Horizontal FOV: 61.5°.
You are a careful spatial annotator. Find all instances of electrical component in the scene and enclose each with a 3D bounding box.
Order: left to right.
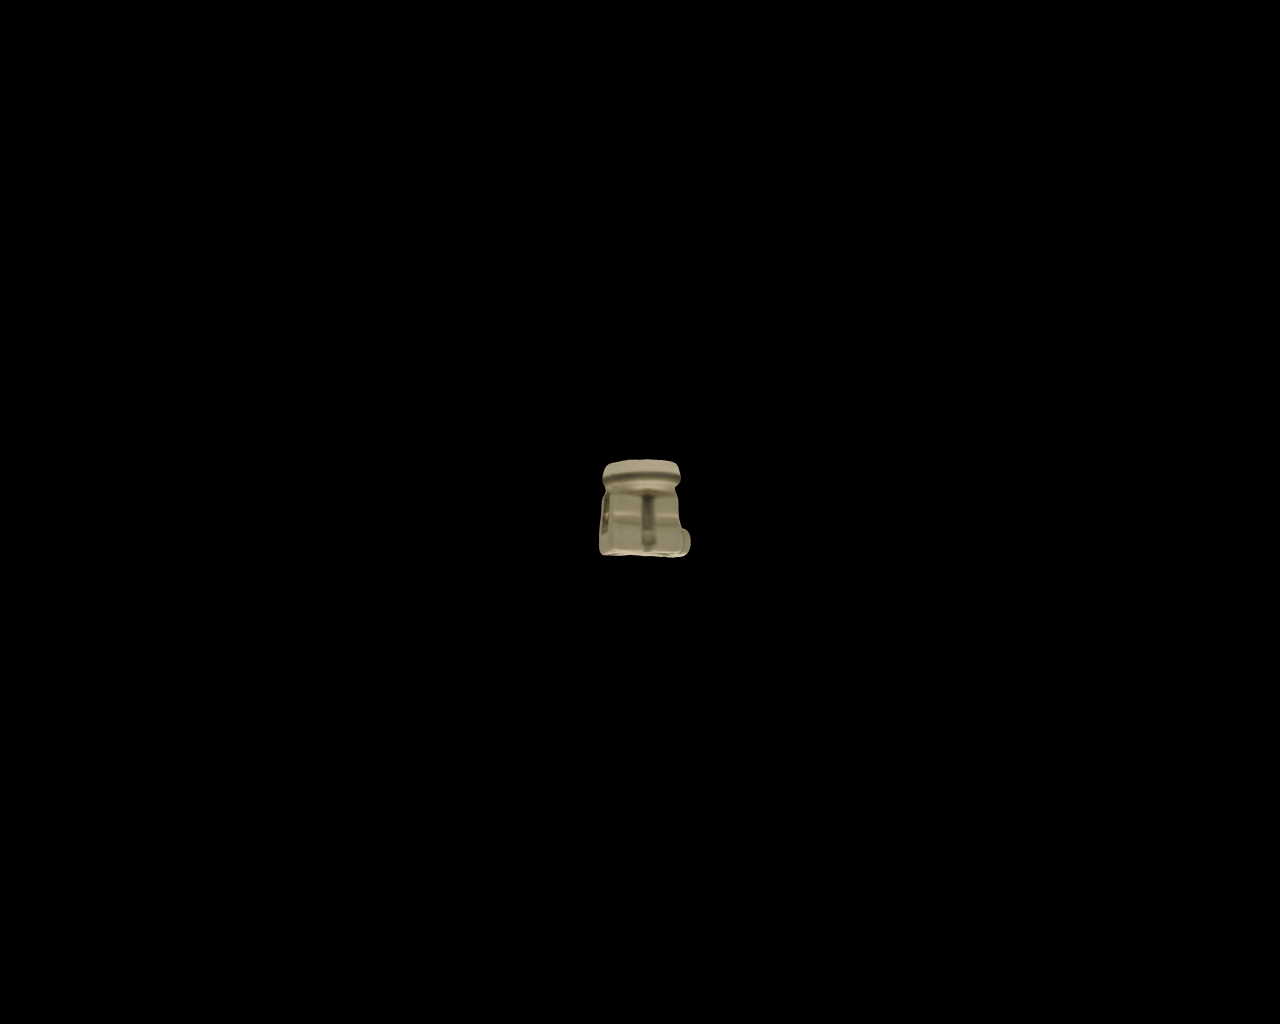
[{"bbox_3d":[0.001,-0.003,0.650,0.066,0.055,0.048,2,-7,-18],"label":"electrical component"}]
